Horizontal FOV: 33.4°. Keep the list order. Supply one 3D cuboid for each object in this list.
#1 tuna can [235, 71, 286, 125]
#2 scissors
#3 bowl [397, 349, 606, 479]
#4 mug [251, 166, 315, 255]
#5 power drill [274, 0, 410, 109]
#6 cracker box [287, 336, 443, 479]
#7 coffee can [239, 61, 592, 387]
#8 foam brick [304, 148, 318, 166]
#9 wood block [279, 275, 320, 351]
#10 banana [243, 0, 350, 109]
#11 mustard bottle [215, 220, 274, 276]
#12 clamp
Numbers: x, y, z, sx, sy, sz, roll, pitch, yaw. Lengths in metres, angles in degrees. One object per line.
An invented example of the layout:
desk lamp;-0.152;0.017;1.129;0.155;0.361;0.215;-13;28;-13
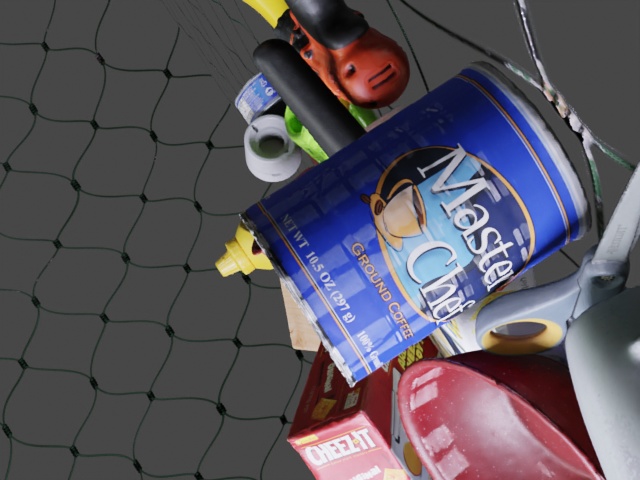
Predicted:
tuna can;-0.040;-0.144;1.054;0.034;0.086;0.086;55;177;10
scissors;0.106;0.016;0.468;0.201;0.096;0.016;56;-147;-57
bowl;0.118;0.114;0.581;0.162;0.055;0.162;38;151;25
mug;-0.006;0.001;0.932;0.081;0.093;0.117;36;144;-15
power drill;-0.023;-0.179;0.691;0.187;0.057;0.185;55;175;-28
cracker box;0.071;0.167;0.802;0.213;0.072;0.164;56;-155;-19
coffee can;0.046;-0.008;0.528;0.103;0.140;0.103;57;177;4
foam brick;0.021;-0.083;1.034;0.078;0.053;0.051;57;178;16
wood block;0.044;0.059;1.044;0.206;0.090;0.091;-9;93;67
banana;-0.037;-0.173;0.834;0.198;0.069;0.037;41;-179;11
mustard bottle;-0.028;-0.021;1.138;0.058;0.191;0.096;58;177;-28
clamp;0.039;-0.017;0.657;0.210;0.036;0.164;37;150;34
